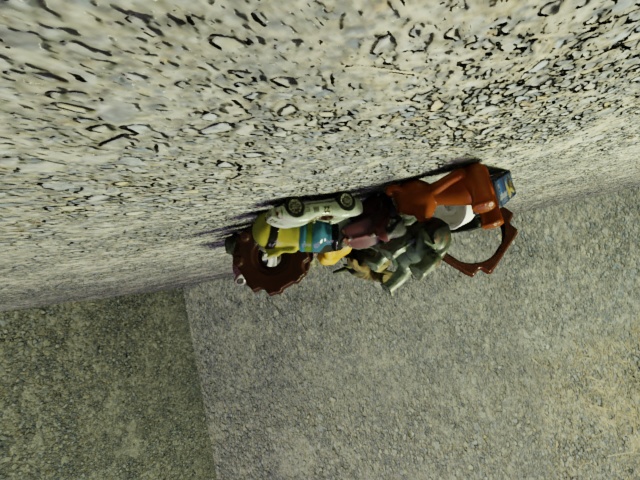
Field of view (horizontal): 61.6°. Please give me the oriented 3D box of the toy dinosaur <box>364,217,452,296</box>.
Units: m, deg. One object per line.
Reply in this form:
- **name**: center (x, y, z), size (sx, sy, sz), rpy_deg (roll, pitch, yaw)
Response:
- **toy dinosaur**: center (0.212, 0.008, 1.162), size (0.192, 0.131, 0.405), rpy_deg (-45, -174, -20)

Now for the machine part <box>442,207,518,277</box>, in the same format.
- **machine part**: center (0.403, -0.016, 1.436), size (0.201, 0.201, 0.087), rpy_deg (33, 180, 16)

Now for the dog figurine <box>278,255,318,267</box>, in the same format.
- **dog figurine**: center (-0.043, 0.004, 1.579), size (0.172, 0.121, 0.190), rpy_deg (-12, 162, -26)

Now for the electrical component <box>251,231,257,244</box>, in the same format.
- **electrical component**: center (-0.091, -0.021, 1.182), size (0.119, 0.074, 0.048), rpy_deg (-8, 175, -5)

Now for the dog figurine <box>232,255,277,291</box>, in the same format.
- **dog figurine**: center (-0.193, 0.039, 1.507), size (0.108, 0.191, 0.219), rpy_deg (8, -161, -18)

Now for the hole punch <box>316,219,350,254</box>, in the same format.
- **hole punch**: center (0.024, -0.041, 1.231), size (0.142, 0.092, 0.115), rpy_deg (-2, 135, -50)

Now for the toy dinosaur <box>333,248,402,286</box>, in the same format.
- **toy dinosaur**: center (0.155, 0.068, 1.609), size (0.199, 0.105, 0.471), rpy_deg (11, 180, 24)

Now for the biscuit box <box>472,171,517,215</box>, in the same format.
- **biscuit box**: center (0.374, -0.105, 1.162), size (0.063, 0.059, 0.202), rpy_deg (-13, -174, 30)

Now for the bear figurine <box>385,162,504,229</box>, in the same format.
- **bear figurine**: center (0.236, -0.074, 1.039), size (0.196, 0.132, 0.120), rpy_deg (-18, 150, 19)

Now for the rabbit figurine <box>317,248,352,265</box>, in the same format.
- **rabbit figurine**: center (-0.003, -0.004, 1.378), size (0.173, 0.122, 0.162), rpy_deg (11, 173, -23)

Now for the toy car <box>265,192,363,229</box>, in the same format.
- **toy car**: center (-0.011, -0.055, 1.047), size (0.202, 0.056, 0.073), rpy_deg (-9, 175, -30)

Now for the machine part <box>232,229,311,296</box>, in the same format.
- **machine part**: center (-0.110, 0.039, 1.227), size (0.179, 0.179, 0.056), rpy_deg (-11, 173, -2)

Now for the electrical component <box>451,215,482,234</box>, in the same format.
- **electrical component**: center (0.360, -0.076, 1.350), size (0.134, 0.114, 0.058), rpy_deg (-13, 178, 38)

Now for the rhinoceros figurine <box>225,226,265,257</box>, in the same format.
- **rhinoceros figurine**: center (-0.146, 0.004, 1.321), size (0.190, 0.073, 0.112), rpy_deg (-5, 177, 13)

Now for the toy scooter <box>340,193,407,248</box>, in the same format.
- **toy scooter**: center (0.101, -0.034, 1.126), size (0.135, 0.075, 0.184), rpy_deg (-23, -157, 7)

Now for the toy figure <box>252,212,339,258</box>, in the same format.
- **toy figure**: center (-0.049, -0.018, 1.115), size (0.180, 0.089, 0.082), rpy_deg (1, -156, 1)
